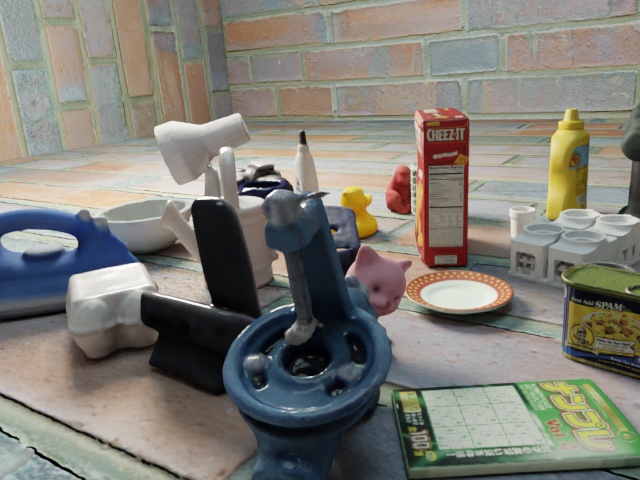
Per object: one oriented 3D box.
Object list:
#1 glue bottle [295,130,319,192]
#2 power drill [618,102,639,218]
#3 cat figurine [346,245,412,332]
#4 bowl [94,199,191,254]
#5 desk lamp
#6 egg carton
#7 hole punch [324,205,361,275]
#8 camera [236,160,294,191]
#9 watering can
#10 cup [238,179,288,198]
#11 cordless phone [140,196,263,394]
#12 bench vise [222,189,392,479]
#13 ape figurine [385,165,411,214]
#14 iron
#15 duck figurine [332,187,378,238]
[{"bbox_3d":[-0.030,-0.135,1.152,0.037,0.173,0.078,-10,18,-19],"label":"glue bottle"},{"bbox_3d":[0.545,-0.133,0.957,0.075,0.208,0.230,7,20,33],"label":"power drill"},{"bbox_3d":[0.036,0.059,0.599,0.127,0.118,0.067,-4,17,1],"label":"cat figurine"},{"bbox_3d":[-0.304,-0.019,1.005,0.167,0.075,0.167,-4,17,1],"label":"bowl"},{"bbox_3d":[-0.208,-0.136,1.127,0.203,0.214,0.118,-6,17,-6],"label":"desk lamp"},{"bbox_3d":[-0.242,0.079,0.679,0.107,0.069,0.150,-12,19,-23],"label":"egg carton"},{"bbox_3d":[0.008,0.003,0.834,0.108,0.091,0.101,-5,17,-3],"label":"hole punch"},{"bbox_3d":[-0.129,-0.116,1.237,0.143,0.101,0.136,-14,20,-30],"label":"camera"},{"bbox_3d":[-0.131,-0.031,0.800,0.173,0.194,0.100,-14,20,-29],"label":"watering can"},{"bbox_3d":[-0.110,-0.054,1.040,0.091,0.095,0.118,12,23,42],"label":"cup"},{"bbox_3d":[-0.117,0.042,0.572,0.147,0.185,0.094,7,20,32],"label":"cordless phone"},{"bbox_3d":[-0.011,0.057,0.440,0.121,0.220,0.207,-4,17,1],"label":"bench vise"},{"bbox_3d":[0.165,-0.105,1.149,0.078,0.092,0.076,-10,18,-20],"label":"ape figurine"},{"bbox_3d":[-0.370,0.017,0.787,0.258,0.141,0.118,-8,17,-13],"label":"iron"},{"bbox_3d":[0.055,-0.050,1.005,0.105,0.086,0.077,-17,21,-35],"label":"duck figurine"}]
